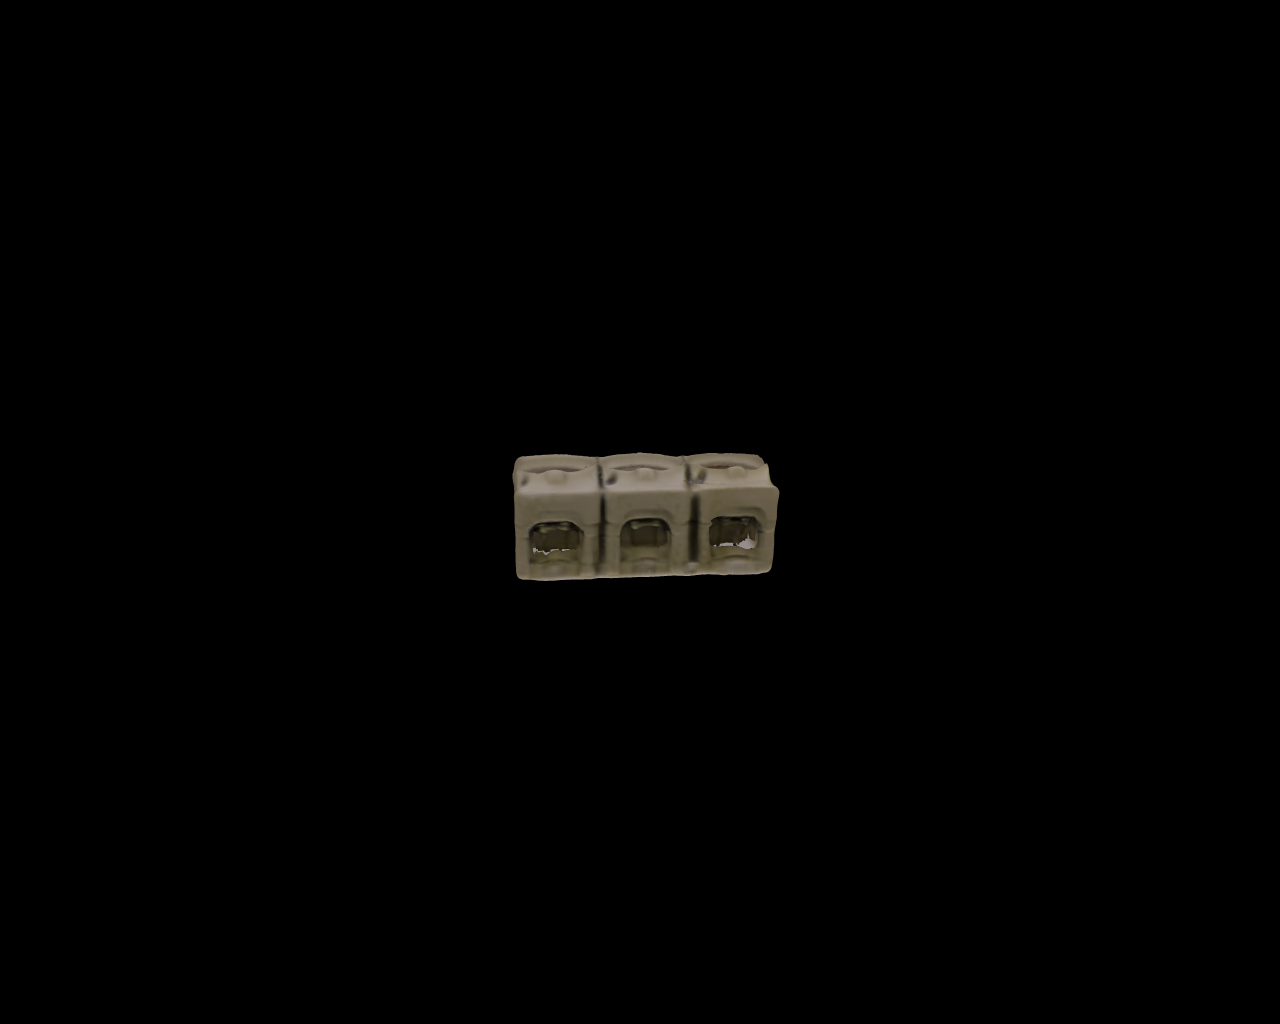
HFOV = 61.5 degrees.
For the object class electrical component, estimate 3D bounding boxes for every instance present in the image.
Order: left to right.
[{"bbox_3d":[0.001,-0.003,0.650,0.150,0.061,0.089,-1,16,-5],"label":"electrical component"}]
